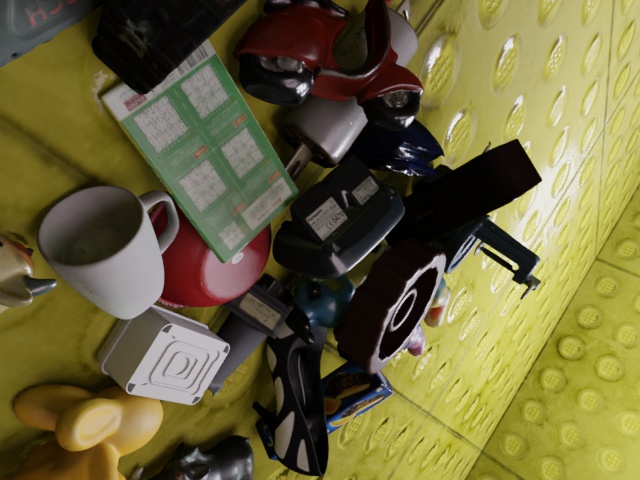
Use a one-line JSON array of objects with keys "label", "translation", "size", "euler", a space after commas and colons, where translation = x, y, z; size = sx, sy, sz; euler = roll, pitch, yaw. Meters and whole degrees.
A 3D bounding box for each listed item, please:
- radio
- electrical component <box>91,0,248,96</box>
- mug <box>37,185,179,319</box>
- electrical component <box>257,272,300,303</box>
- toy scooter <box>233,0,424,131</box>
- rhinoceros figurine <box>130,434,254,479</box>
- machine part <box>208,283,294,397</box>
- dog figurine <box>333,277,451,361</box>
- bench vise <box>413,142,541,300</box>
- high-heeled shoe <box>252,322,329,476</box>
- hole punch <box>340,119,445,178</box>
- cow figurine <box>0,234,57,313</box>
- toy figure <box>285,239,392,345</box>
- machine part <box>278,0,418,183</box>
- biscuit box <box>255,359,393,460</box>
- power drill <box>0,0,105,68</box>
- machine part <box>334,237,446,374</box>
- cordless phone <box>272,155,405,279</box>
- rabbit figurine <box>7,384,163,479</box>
[{"label": "radio", "translation": [0.180, -0.052, 0.749], "size": [0.230, 0.073, 0.131], "euler": [-29, 177, 43]}, {"label": "electrical component", "translation": [-0.092, -0.170, 0.379], "size": [0.058, 0.115, 0.134], "euler": [46, 73, -25]}, {"label": "mug", "translation": [-0.167, 0.011, 0.458], "size": [0.109, 0.081, 0.107], "euler": [-48, 156, -30]}, {"label": "electrical component", "translation": [-0.064, 0.072, 0.680], "size": [0.094, 0.021, 0.063], "euler": [-52, 145, -13]}, {"label": "toy scooter", "translation": [0.016, -0.186, 0.507], "size": [0.075, 0.184, 0.135], "euler": [172, -71, -79]}, {"label": "rhinoceros figurine", "translation": [-0.157, 0.308, 0.681], "size": [0.190, 0.073, 0.112], "euler": [-3, 117, -52]}, {"label": "machine part", "translation": [-0.098, 0.116, 0.633], "size": [0.084, 0.039, 0.139], "euler": [34, 92, -22]}, {"label": "dog figurine", "translation": [0.107, 0.109, 0.859], "size": [0.219, 0.109, 0.191], "euler": [27, 93, -54]}, {"label": "bench vise", "translation": [0.259, -0.012, 0.868], "size": [0.129, 0.241, 0.223], "euler": [-32, 152, -42]}, {"label": "high-heeled shoe", "translation": [-0.006, 0.187, 0.728], "size": [0.086, 0.145, 0.248], "euler": [14, 104, -57]}, {"label": "hole punch", "translation": [0.086, -0.125, 0.660], "size": [0.142, 0.116, 0.092], "euler": [2, 103, -54]}, {"label": "cow figurine", "translation": [-0.262, 0.068, 0.361], "size": [0.127, 0.086, 0.194], "euler": [4, 108, -47]}, {"label": "toy figure", "translation": [0.025, 0.051, 0.703], "size": [0.180, 0.089, 0.082], "euler": [-39, 173, -26]}, {"label": "machine part", "translation": [0.032, -0.166, 0.584], "size": [0.243, 0.079, 0.079], "euler": [-55, 146, -8]}, {"label": "biscuit box", "translation": [0.005, 0.250, 0.798], "size": [0.203, 0.063, 0.059], "euler": [-35, 144, 5]}, {"label": "power drill", "translation": [-0.197, -0.189, 0.266], "size": [0.232, 0.086, 0.207], "euler": [-40, 137, -31]}, {"label": "machine part", "translation": [0.093, 0.081, 0.686], "size": [0.179, 0.056, 0.179], "euler": [-41, 149, -32]}, {"label": "cordless phone", "translation": [-0.001, -0.001, 0.622], "size": [0.146, 0.089, 0.184], "euler": [-43, 180, -32]}, {"label": "rabbit figurine", "translation": [-0.225, 0.202, 0.508], "size": [0.173, 0.122, 0.162], "euler": [-51, 138, -40]}]
